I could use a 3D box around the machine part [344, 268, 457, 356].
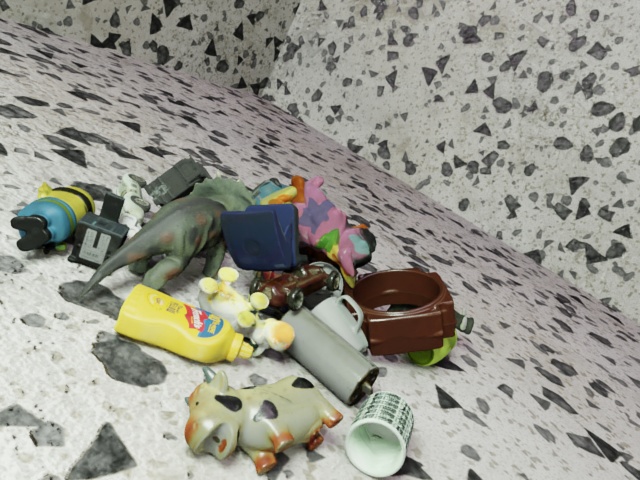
[{"bbox_3d":[0.150,0.131,1.044,0.202,0.087,0.201,-8,22,1],"label":"machine part"}]

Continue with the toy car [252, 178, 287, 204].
[{"bbox_3d":[-0.117,-0.091,1.434,0.161,0.109,0.103,18,39,-60],"label":"toy car"}]

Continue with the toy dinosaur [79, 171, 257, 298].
[{"bbox_3d":[-0.225,-0.017,0.908,0.131,0.192,0.405,26,15,8],"label":"toy dinosaur"}]

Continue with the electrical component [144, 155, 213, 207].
[{"bbox_3d":[-0.272,-0.103,1.082,0.058,0.115,0.134,55,1,11],"label":"electrical component"}]

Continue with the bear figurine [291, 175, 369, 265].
[{"bbox_3d":[-0.002,-0.043,1.181,0.132,0.120,0.196,-2,49,-42],"label":"bear figurine"}]

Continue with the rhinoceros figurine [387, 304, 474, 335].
[{"bbox_3d":[0.240,0.163,1.179,0.190,0.112,0.073,22,14,12],"label":"rhinoceros figurine"}]

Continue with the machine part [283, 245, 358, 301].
[{"bbox_3d":[0.001,0.071,1.196,0.179,0.056,0.179,23,19,-8],"label":"machine part"}]

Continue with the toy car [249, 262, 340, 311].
[{"bbox_3d":[-0.037,0.072,0.931,0.089,0.053,0.202,10,14,28],"label":"toy car"}]

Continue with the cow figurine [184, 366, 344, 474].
[{"bbox_3d":[-0.078,0.211,0.657,0.195,0.085,0.127,0,37,-49],"label":"cow figurine"}]

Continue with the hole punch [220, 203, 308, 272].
[{"bbox_3d":[-0.100,-0.003,0.904,0.142,0.115,0.092,-2,2,23],"label":"hole punch"}]

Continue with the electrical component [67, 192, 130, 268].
[{"bbox_3d":[-0.344,-0.012,0.853,0.075,0.119,0.048,25,18,-13],"label":"electrical component"}]

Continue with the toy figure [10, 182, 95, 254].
[{"bbox_3d":[-0.420,-0.034,0.855,0.089,0.082,0.180,15,14,-13],"label":"toy figure"}]

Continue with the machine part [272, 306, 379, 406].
[{"bbox_3d":[0.008,0.183,0.864,0.243,0.079,0.079,35,20,26],"label":"machine part"}]

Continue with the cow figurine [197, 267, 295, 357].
[{"bbox_3d":[-0.119,0.127,0.842,0.167,0.098,0.068,39,47,13],"label":"cow figurine"}]

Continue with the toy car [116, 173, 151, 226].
[{"bbox_3d":[-0.370,-0.069,1.042,0.056,0.073,0.202,17,20,-29],"label":"toy car"}]

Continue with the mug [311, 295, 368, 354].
[{"bbox_3d":[0.040,0.157,0.944,0.107,0.109,0.081,49,23,21],"label":"mug"}]

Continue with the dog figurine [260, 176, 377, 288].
[{"bbox_3d":[-0.002,-0.003,1.031,0.108,0.192,0.219,87,-21,-66],"label":"dog figurine"}]
